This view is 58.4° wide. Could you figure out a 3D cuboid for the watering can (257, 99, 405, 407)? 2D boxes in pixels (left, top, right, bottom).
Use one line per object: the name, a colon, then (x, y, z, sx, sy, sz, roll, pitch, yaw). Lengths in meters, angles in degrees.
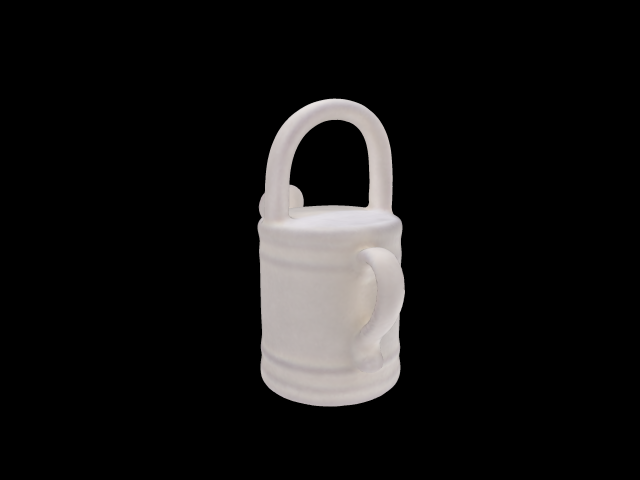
watering can: (0.002, 0.002, 0.399, 0.172, 0.194, 0.101, 11, 17, 41)
